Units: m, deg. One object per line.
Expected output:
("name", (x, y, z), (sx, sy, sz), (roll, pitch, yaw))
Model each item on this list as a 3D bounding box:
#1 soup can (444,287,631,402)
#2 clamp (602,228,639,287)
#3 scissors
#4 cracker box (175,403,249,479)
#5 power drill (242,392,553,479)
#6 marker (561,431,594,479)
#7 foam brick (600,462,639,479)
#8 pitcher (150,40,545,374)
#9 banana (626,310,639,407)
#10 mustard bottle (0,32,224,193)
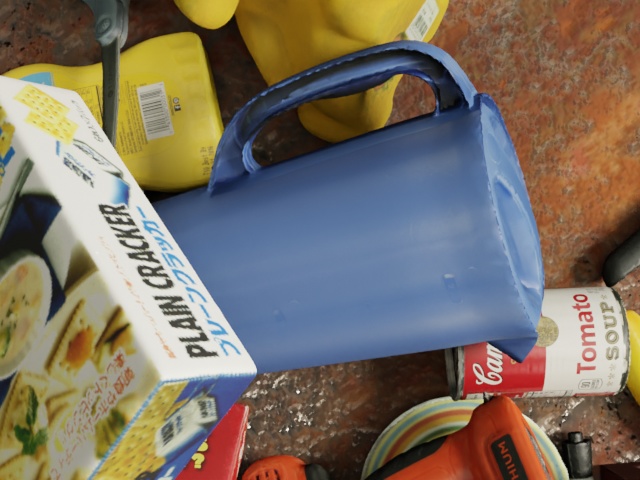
("soup can", (0.130, 0.063, 0.654), (0.102, 0.068, 0.068), (-2, 0, 0))
("clamp", (0.266, -0.020, 0.668), (0.120, 0.171, 0.039), (29, -1, 0))
("scissors", (-0.138, -0.129, 0.644), (0.096, 0.201, 0.016), (-4, -20, 38))
("cracker box", (-0.141, 0.184, 0.601), (0.164, 0.213, 0.072), (11, -39, 0))
("power drill", (0.048, 0.182, 0.600), (0.188, 0.184, 0.057), (-24, -38, 10))
("marker", (0.169, 0.182, 0.676), (0.020, 0.121, 0.020), (-7, -1, 0))
("foam brick", (0.207, 0.165, 0.647), (0.053, 0.051, 0.078), (-5, -3, -1))
("pitcher", (-0.004, 0.001, 0.601), (0.243, 0.149, 0.145), (-13, -28, 18))
("banana", (0.258, 0.119, 0.670), (0.198, 0.069, 0.037), (29, -19, 0))
("mustard bottle", (-0.157, -0.064, 0.663), (0.191, 0.096, 0.058), (-12, -2, 0))
